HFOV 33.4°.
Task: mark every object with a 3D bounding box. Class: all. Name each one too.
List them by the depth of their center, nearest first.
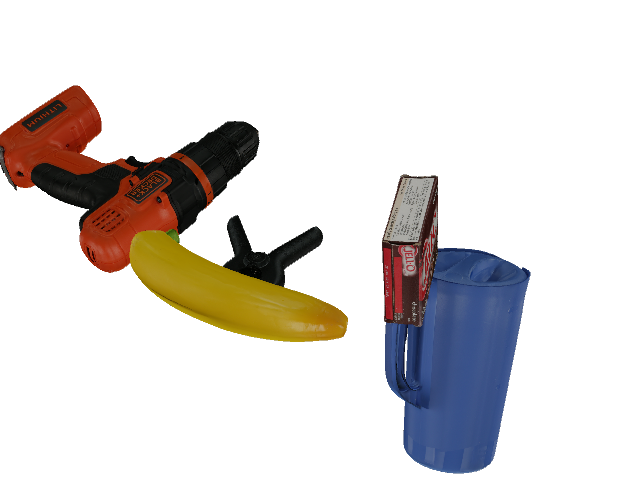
[{"bbox_3d":[-0.070,0.026,0.697,0.069,0.037,0.198,-22,33,-36],"label":"banana"},{"bbox_3d":[-0.169,-0.069,0.911,0.188,0.057,0.184,27,54,33],"label":"power drill"},{"bbox_3d":[0.081,0.007,0.951,0.039,0.090,0.113,4,36,10],"label":"pudding box"},{"bbox_3d":[0.149,0.138,1.216,0.149,0.243,0.145,7,17,8],"label":"pitcher"},{"bbox_3d":[-0.064,0.029,1.258,0.120,0.039,0.171,-2,41,10],"label":"clamp"}]
